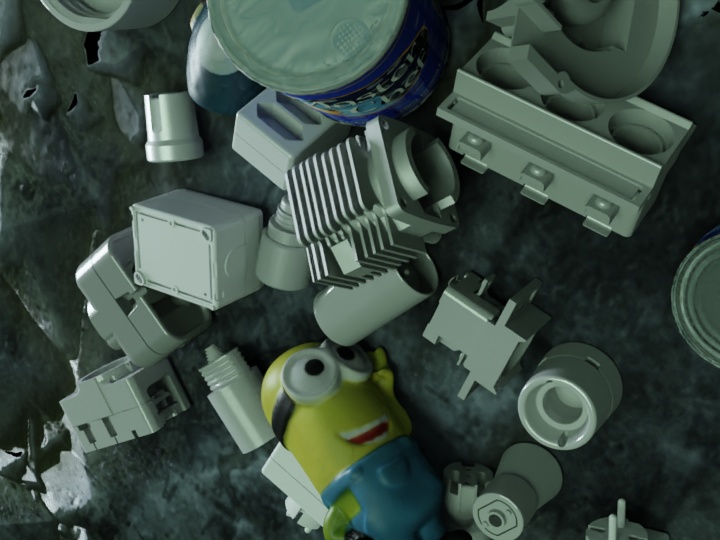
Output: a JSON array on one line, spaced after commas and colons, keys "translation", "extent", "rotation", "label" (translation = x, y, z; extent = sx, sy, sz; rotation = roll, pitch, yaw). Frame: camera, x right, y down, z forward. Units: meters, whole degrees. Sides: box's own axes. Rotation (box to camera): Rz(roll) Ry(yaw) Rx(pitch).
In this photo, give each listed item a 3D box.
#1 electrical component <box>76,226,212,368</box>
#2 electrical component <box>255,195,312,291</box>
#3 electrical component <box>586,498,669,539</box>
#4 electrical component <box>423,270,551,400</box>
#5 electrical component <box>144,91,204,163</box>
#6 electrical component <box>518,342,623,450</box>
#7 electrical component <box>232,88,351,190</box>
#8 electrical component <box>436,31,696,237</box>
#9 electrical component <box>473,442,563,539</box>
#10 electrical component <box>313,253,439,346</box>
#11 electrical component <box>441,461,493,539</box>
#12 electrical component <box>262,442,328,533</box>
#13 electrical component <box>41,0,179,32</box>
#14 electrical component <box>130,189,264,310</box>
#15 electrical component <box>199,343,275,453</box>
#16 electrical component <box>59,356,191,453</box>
[{"translation": [-0.166, 0.022, 0.814], "extent": [0.059, 0.054, 0.095], "rotation": [-36, 89, 35], "label": "electrical component"}, {"translation": [-0.047, -0.022, 0.734], "extent": [0.040, 0.040, 0.078], "rotation": [24, 120, 20], "label": "electrical component"}, {"translation": [0.159, 0.179, 0.668], "extent": [0.047, 0.083, 0.075], "rotation": [8, 113, 28], "label": "electrical component"}, {"translation": [0.078, 0.037, 0.684], "extent": [0.064, 0.042, 0.081], "rotation": [35, 122, 18], "label": "electrical component"}, {"translation": [-0.132, -0.101, 0.754], "extent": [0.040, 0.040, 0.046], "rotation": [3, 105, 30], "label": "electrical component"}, {"translation": [0.129, 0.079, 0.667], "extent": [0.055, 0.047, 0.055], "rotation": [12, 115, 26], "label": "electrical component"}, {"translation": [-0.045, -0.083, 0.698], "extent": [0.047, 0.066, 0.076], "rotation": [40, 151, 11], "label": "electrical component"}, {"translation": [0.113, -0.074, 0.604], "extent": [0.121, 0.078, 0.063], "rotation": [29, 143, 18], "label": "electrical component"}, {"translation": [0.101, 0.146, 0.700], "extent": [0.044, 0.065, 0.044], "rotation": [12, 115, 27], "label": "electrical component"}, {"translation": [0.000, 0.000, 0.713], "extent": [0.077, 0.044, 0.079], "rotation": [-35, 90, 35], "label": "electrical component"}, {"translation": [0.073, 0.160, 0.739], "extent": [0.040, 0.040, 0.046], "rotation": [11, 109, 27], "label": "electrical component"}, {"translation": [-0.031, 0.166, 0.796], "extent": [0.083, 0.047, 0.075], "rotation": [39, 124, 11], "label": "electrical component"}, {"translation": [-0.177, -0.212, 0.721], "extent": [0.108, 0.060, 0.108], "rotation": [12, 115, 26], "label": "electrical component"}, {"translation": [-0.118, -0.019, 0.769], "extent": [0.096, 0.061, 0.061], "rotation": [16, 117, 33], "label": "electrical component"}, {"translation": [-0.091, 0.091, 0.804], "extent": [0.043, 0.043, 0.081], "rotation": [-30, 92, 35], "label": "electrical component"}, {"translation": [-0.191, 0.103, 0.863], "extent": [0.089, 0.050, 0.055], "rotation": [-20, 98, 35], "label": "electrical component"}]
